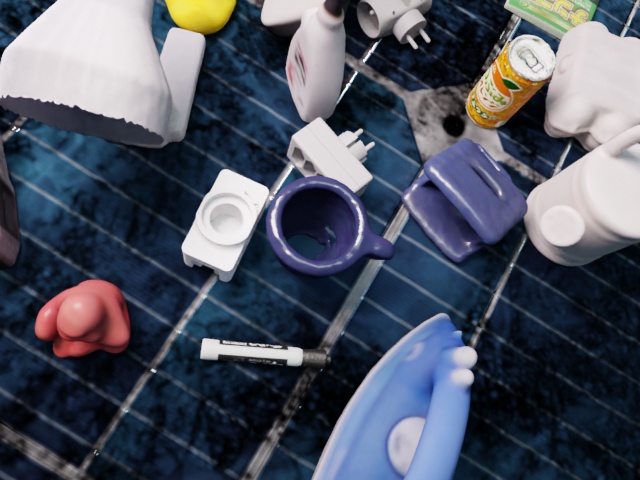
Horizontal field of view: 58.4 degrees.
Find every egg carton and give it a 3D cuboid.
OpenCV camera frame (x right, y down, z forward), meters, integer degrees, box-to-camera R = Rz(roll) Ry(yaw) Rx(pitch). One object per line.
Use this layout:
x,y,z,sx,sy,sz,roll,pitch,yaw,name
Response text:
0.318,-0.178,0.662,0.107,0.069,0.150,20,71,-5,egg carton

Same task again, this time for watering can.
0.284,-0.039,0.549,0.101,0.194,0.173,41,71,3,watering can

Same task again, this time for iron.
0.082,0.167,0.478,0.118,0.141,0.258,26,71,-2,iron

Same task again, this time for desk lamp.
-0.170,-0.156,0.485,0.118,0.213,0.203,10,72,-7,desk lamp

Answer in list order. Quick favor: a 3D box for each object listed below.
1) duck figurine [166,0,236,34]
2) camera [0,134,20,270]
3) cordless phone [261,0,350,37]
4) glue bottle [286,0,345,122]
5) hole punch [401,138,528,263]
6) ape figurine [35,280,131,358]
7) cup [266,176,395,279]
-0.125,-0.277,0.596,0.077,0.086,0.104,3,73,-10,duck figurine
-0.341,-0.041,0.478,0.137,0.100,0.143,-12,77,-14,camera
0.004,-0.302,0.576,0.094,0.185,0.147,15,72,-6,cordless phone
0.000,-0.184,0.547,0.037,0.173,0.078,-18,78,-15,glue bottle
0.153,-0.049,0.581,0.101,0.091,0.108,-38,84,-18,hole punch
-0.196,0.066,0.479,0.078,0.092,0.076,30,71,-1,ape figurine
0.005,0.002,0.535,0.118,0.095,0.092,18,71,-5,cup
